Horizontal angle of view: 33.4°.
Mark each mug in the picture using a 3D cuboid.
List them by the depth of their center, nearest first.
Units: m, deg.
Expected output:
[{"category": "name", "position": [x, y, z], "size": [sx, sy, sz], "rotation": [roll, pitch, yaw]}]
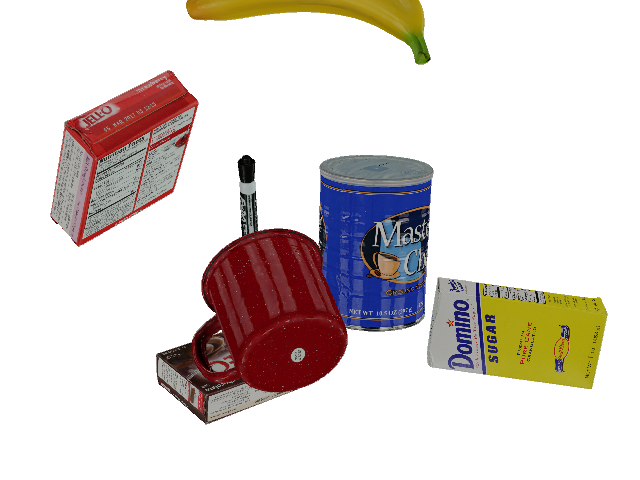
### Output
[{"category": "mug", "position": [-0.040, 0.059, 0.756], "size": [0.117, 0.081, 0.093], "rotation": [-31, -43, 7]}]

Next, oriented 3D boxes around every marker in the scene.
[{"category": "marker", "position": [-0.078, -0.039, 1.163], "size": [0.020, 0.121, 0.020], "rotation": [0, 35, 0]}]

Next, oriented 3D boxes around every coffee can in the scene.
[{"category": "coffee can", "position": [0.049, 0.000, 0.981], "size": [0.103, 0.140, 0.103], "rotation": [1, 16, -1]}]

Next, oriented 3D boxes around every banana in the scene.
[{"category": "banana", "position": [-0.003, -0.182, 0.809], "size": [0.198, 0.069, 0.037], "rotation": [13, -39, 18]}]

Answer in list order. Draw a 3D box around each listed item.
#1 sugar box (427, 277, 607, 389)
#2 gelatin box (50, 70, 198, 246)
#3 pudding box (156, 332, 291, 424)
[{"category": "sugar box", "position": [0.205, 0.098, 1.130], "size": [0.176, 0.093, 0.048], "rotation": [6, 21, 2]}, {"category": "gelatin box", "position": [-0.111, -0.046, 0.598], "size": [0.073, 0.030, 0.089], "rotation": [-35, -17, -34]}, {"category": "pudding box", "position": [-0.090, 0.129, 1.043], "size": [0.113, 0.039, 0.090], "rotation": [-18, 31, -35]}]
